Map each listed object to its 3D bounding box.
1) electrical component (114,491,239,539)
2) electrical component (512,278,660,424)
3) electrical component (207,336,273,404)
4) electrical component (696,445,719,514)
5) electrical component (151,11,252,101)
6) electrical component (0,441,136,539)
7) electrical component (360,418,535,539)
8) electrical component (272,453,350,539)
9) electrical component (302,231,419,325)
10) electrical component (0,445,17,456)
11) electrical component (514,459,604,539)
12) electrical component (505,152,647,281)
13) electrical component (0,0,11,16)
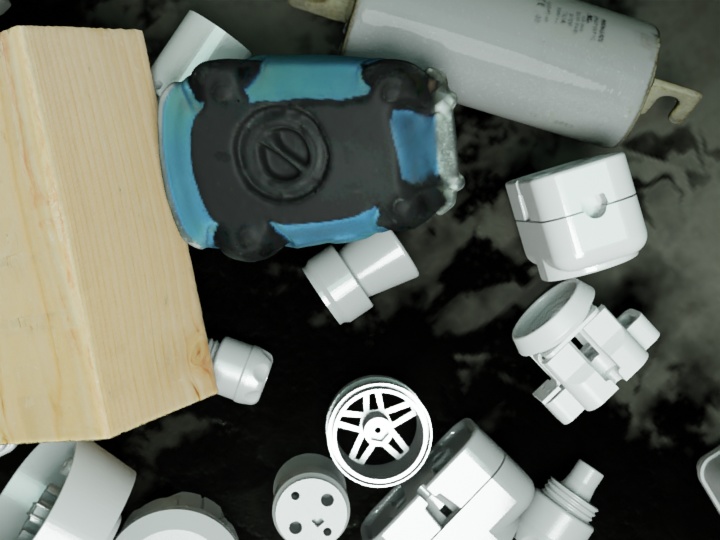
[{"bbox_3d":[-0.107,0.172,0.628,0.080,0.051,0.080,-1,96,-7],"label":"electrical component"},{"bbox_3d":[0.128,0.043,0.635,0.078,0.058,0.057,-44,98,0],"label":"electrical component"},{"bbox_3d":[-0.084,0.055,0.633,0.061,0.035,0.035,20,92,-2],"label":"electrical component"},{"bbox_3d":[0.272,0.124,0.649,0.113,0.057,0.078,-32,95,-1],"label":"electrical component"},{"bbox_3d":[-0.103,-0.103,0.618,0.043,0.043,0.081,34,91,-5],"label":"electrical component"},{"bbox_3d":[-0.172,0.140,0.604,0.064,0.099,0.099,32,91,-11],"label":"electrical component"},{"bbox_3d":[0.054,0.144,0.637,0.059,0.054,0.095,44,90,-5],"label":"electrical component"},{"bbox_3d":[-0.029,0.135,0.631,0.045,0.055,0.045,0,93,-4],"label":"electrical component"},{"bbox_3d":[0.000,0.000,0.630,0.055,0.045,0.045,-34,95,-1],"label":"electrical component"},{"bbox_3d":[-0.263,0.073,0.612,0.109,0.056,0.108,-26,95,-2],"label":"electrical component"},{"bbox_3d":[0.122,0.144,0.648,0.043,0.043,0.062,34,89,-5],"label":"electrical component"},{"bbox_3d":[0.122,-0.030,0.611,0.054,0.095,0.059,-17,94,-2],"label":"electrical component"},{"bbox_3d":[-0.238,-0.167,0.597,0.061,0.062,0.096,-33,95,-1],"label":"electrical component"}]
